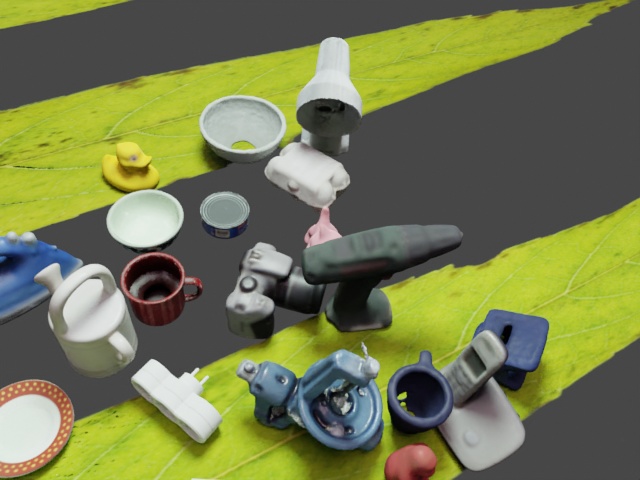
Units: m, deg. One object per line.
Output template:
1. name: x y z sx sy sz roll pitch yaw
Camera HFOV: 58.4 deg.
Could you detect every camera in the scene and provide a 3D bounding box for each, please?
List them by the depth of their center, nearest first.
1. camera: -0.063 0.079 0.896 0.136 0.101 0.143 15 52 4

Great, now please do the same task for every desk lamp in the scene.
1. desk lamp: 0.015 -0.260 1.097 0.118 0.213 0.203 6 52 -3

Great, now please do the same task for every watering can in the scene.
1. watering can: -0.321 0.101 0.783 0.172 0.194 0.101 17 52 6

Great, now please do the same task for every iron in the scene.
1. iron: -0.491 0.043 0.836 0.259 0.141 0.118 -23 59 -23

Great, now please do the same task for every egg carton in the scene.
1. egg carton: -0.024 -0.118 1.073 0.150 0.069 0.107 31 55 15

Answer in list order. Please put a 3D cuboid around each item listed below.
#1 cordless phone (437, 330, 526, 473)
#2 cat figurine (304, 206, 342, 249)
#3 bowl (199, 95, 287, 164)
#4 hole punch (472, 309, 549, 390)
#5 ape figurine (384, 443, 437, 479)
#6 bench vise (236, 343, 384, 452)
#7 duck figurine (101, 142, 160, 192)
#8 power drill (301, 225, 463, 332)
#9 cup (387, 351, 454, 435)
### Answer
1. cordless phone: 0.223 0.216 0.777 0.094 0.185 0.147 -20 58 -22
2. cat figurine: 0.009 0.003 0.953 0.067 0.118 0.127 4 52 -5
3. bowl: -0.150 -0.203 1.118 0.167 0.075 0.167 4 52 -5
4. hole punch: 0.289 0.162 0.888 0.101 0.091 0.109 25 53 11
5. ape figurine: 0.127 0.301 0.756 0.076 0.092 0.078 27 54 13
6. bench vise: -0.007 0.199 0.735 0.207 0.220 0.121 4 52 -5
7. duck figurine: -0.346 -0.141 1.035 0.104 0.086 0.077 16 52 4
8. power drill: 0.082 0.054 0.867 0.230 0.208 0.075 -5 53 -12
9. cup: 0.135 0.224 0.815 0.091 0.095 0.118 14 52 3
